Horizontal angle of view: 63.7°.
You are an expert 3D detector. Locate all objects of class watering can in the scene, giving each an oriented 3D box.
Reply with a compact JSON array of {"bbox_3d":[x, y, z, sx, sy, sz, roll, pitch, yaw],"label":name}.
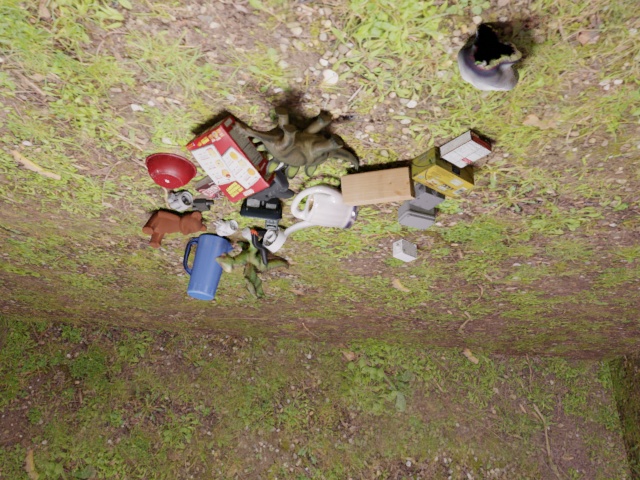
[{"bbox_3d":[0.005,-0.088,1.741,0.224,0.106,0.341,9,152,-13],"label":"watering can"}]

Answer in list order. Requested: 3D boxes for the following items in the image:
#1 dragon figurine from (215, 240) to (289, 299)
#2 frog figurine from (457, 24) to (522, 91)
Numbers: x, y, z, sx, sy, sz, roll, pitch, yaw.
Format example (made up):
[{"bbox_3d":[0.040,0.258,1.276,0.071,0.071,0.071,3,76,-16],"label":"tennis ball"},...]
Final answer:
[{"bbox_3d":[-0.255,0.124,2.069,0.121,0.248,0.405,-22,142,33],"label":"dragon figurine"},{"bbox_3d":[0.365,-0.365,1.118,0.138,0.123,0.157,30,172,22],"label":"frog figurine"}]
